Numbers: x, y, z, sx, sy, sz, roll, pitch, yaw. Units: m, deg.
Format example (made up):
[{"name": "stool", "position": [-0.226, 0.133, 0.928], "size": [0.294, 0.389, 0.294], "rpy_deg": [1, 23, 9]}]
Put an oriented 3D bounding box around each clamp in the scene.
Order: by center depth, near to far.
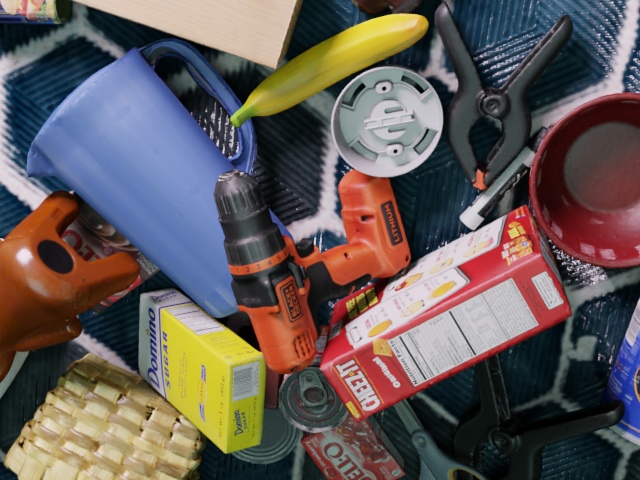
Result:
[{"name": "clamp", "position": [0.146, -0.133, 0.964], "size": [0.120, 0.039, 0.171], "rpy_deg": [17, 110, 5]}, {"name": "clamp", "position": [0.194, 0.189, 1.039], "size": [0.165, 0.036, 0.210], "rpy_deg": [29, 123, 26]}]

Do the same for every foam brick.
[{"name": "foam brick", "position": [-0.060, 0.124, 1.049], "size": [0.053, 0.078, 0.051], "rpy_deg": [6, 110, 5]}]

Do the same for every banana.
[{"name": "banana", "position": [0.011, -0.154, 0.950], "size": [0.198, 0.069, 0.037], "rpy_deg": [-27, 120, 21]}]

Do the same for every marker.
[{"name": "marker", "position": [0.177, -0.059, 0.995], "size": [0.020, 0.020, 0.121], "rpy_deg": [39, 108, -8]}]

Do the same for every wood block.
[{"name": "wood block", "position": [-0.118, -0.230, 0.930], "size": [0.206, 0.090, 0.091], "rpy_deg": [18, 109, -1]}]

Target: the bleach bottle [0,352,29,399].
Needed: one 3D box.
[{"name": "bleach bottle", "position": [-0.343, 0.120, 1.078], "size": [0.251, 0.068, 0.102], "rpy_deg": [-47, 130, 11]}]

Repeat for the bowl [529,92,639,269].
[{"name": "bowl", "position": [0.269, -0.058, 0.967], "size": [0.162, 0.055, 0.162], "rpy_deg": [2, 109, 5]}]

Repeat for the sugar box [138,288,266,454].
[{"name": "sugar box", "position": [-0.116, 0.119, 1.009], "size": [0.048, 0.176, 0.093], "rpy_deg": [-10, 113, -36]}]

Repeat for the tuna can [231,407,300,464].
[{"name": "tuna can", "position": [-0.062, 0.183, 1.092], "size": [0.086, 0.033, 0.086], "rpy_deg": [2, 108, 5]}]

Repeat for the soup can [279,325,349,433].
[{"name": "soup can", "position": [0.000, 0.132, 1.031], "size": [0.068, 0.102, 0.068], "rpy_deg": [2, 109, 6]}]

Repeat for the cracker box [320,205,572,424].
[{"name": "cracker box", "position": [0.113, 0.064, 0.966], "size": [0.214, 0.164, 0.072], "rpy_deg": [-29, 102, 14]}]

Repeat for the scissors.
[{"name": "scissors", "position": [0.095, 0.219, 1.073], "size": [0.202, 0.016, 0.096], "rpy_deg": [44, 108, 10]}]

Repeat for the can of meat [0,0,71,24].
[{"name": "can of meat", "position": [-0.272, -0.243, 0.957], "size": [0.084, 0.057, 0.102], "rpy_deg": [2, 108, 4]}]

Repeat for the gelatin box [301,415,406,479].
[{"name": "gelatin box", "position": [0.035, 0.219, 1.096], "size": [0.073, 0.030, 0.089], "rpy_deg": [-31, 103, 14]}]

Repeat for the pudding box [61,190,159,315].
[{"name": "pudding box", "position": [-0.217, 0.004, 1.044], "size": [0.090, 0.039, 0.113], "rpy_deg": [-35, 102, 15]}]

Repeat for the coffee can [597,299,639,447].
[{"name": "coffee can", "position": [0.330, 0.115, 0.995], "size": [0.103, 0.102, 0.140], "rpy_deg": [15, 109, 0]}]

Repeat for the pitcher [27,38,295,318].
[{"name": "pitcher", "position": [-0.130, -0.054, 0.977], "size": [0.149, 0.144, 0.242], "rpy_deg": [-33, 107, 36]}]

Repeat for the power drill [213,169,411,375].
[{"name": "power drill", "position": [-0.006, 0.001, 0.950], "size": [0.057, 0.187, 0.184], "rpy_deg": [2, 115, 45]}]
